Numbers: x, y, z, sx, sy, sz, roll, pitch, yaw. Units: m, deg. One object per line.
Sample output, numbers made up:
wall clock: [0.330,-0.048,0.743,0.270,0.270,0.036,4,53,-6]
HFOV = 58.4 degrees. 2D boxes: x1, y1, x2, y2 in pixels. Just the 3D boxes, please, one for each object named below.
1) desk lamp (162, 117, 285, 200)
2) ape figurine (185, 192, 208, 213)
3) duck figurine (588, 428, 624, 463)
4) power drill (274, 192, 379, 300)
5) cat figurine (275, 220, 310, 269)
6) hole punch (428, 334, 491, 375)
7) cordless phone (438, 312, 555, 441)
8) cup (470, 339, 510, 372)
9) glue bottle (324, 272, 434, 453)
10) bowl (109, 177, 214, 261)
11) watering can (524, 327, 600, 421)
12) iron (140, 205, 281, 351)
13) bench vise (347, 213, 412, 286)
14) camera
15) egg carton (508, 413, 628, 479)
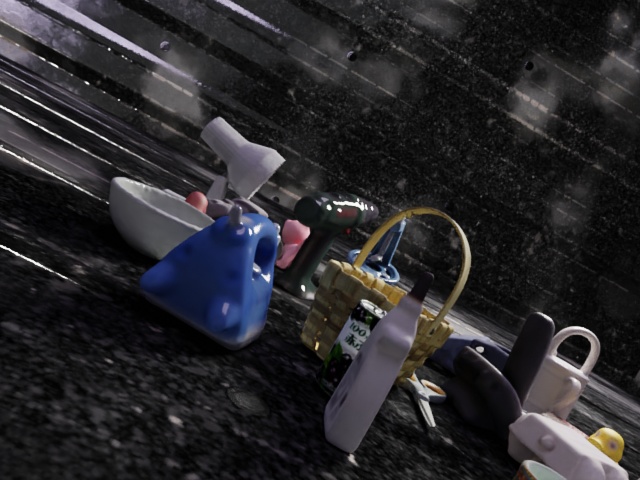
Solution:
desk lamp: [-0.205,-0.132,1.193,0.203,0.213,0.118,28,5,-5]
ape figurine: [-0.205,-0.032,0.901,0.077,0.092,0.076,30,5,19]
duck figurine: [0.409,0.316,0.831,0.105,0.086,0.077,25,6,-35]
power drill: [0.010,0.004,1.050,0.075,0.208,0.230,31,6,28]
cat figurine: [-0.051,0.004,1.224,0.067,0.118,0.127,27,6,-20]
hole punch: [0.261,0.204,1.093,0.100,0.091,0.109,31,6,25]
cordless phone: [0.271,0.182,0.845,0.094,0.185,0.147,27,6,-20]
cup: [0.302,0.234,1.007,0.118,0.095,0.091,28,5,-4]
glue bottle: [0.059,0.106,0.528,0.037,0.173,0.078,29,5,-2]
bowl: [-0.218,-0.016,0.780,0.167,0.075,0.167,29,5,-3]
watering can: [0.451,0.250,1.090,0.101,0.194,0.172,26,6,-23]
iron: [-0.090,0.028,0.656,0.118,0.141,0.259,29,5,9]
bench vise: [0.120,0.037,1.250,0.121,0.220,0.207,28,5,-6]
camera: [-0.139,-0.016,1.051,0.136,0.101,0.144,32,6,29]
egg carton: [0.308,0.282,0.721,0.107,0.069,0.150,26,6,-23]
